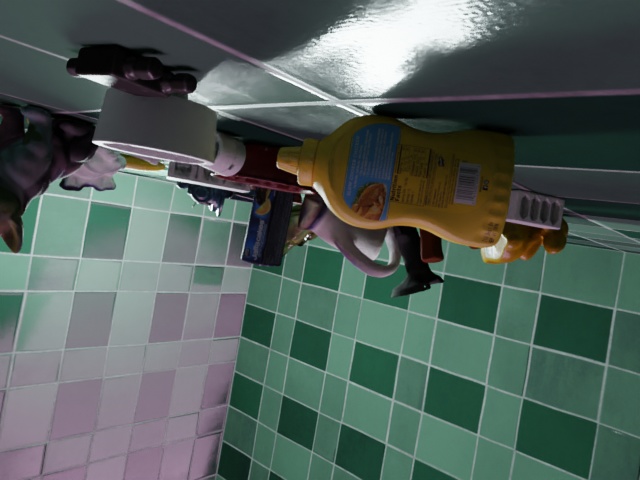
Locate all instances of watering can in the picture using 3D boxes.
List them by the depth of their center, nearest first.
[{"bbox_3d":[0.067,-0.053,1.048,0.223,0.102,0.355,31,-152,-13],"label":"watering can"}]

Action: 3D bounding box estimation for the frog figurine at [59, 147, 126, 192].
[{"bbox_3d":[-0.491,-0.182,1.113,0.137,0.126,0.156,18,141,-20],"label":"frog figurine"}]

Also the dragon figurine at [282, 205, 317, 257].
[{"bbox_3d":[0.004,-0.063,1.251,0.240,0.122,0.416,-20,-173,38],"label":"dragon figurine"}]
